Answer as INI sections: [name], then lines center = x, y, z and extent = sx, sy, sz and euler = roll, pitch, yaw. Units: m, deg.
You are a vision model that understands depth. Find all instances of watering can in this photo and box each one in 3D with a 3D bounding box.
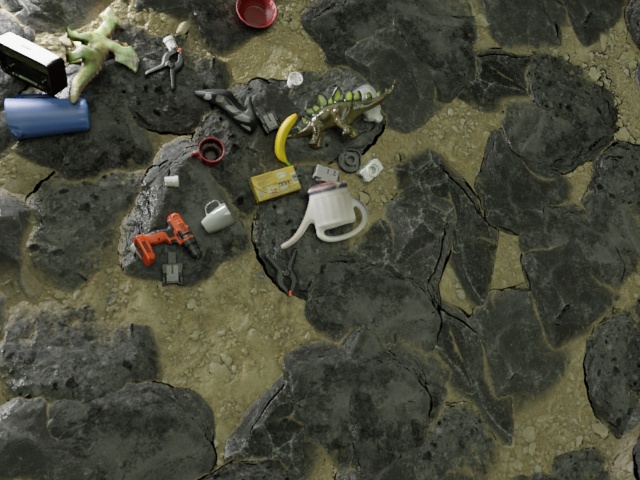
[watering can]
center = 0.006, -0.096, 1.906
extent = 0.348, 0.103, 0.225
euler = -13, 88, -10

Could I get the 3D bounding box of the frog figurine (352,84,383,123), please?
[frog figurine]
center = 0.187, -0.534, 2.041
extent = 0.139, 0.120, 0.160
euler = -31, 77, -38

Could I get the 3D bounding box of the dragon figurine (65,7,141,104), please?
[dragon figurine]
center = -0.752, -0.640, 1.796
extent = 0.243, 0.120, 0.416
euler = -3, 71, -24
